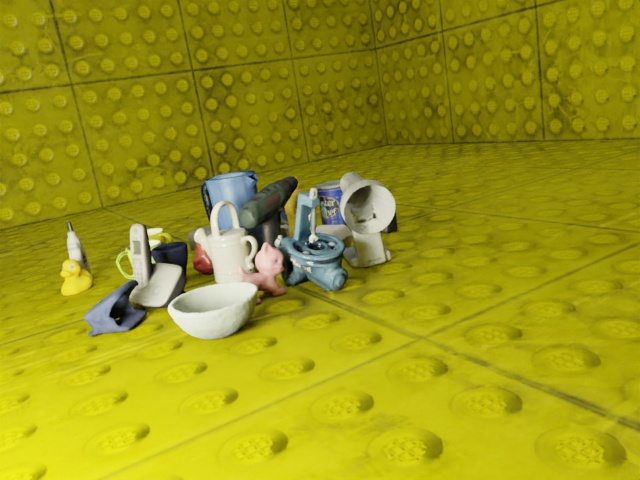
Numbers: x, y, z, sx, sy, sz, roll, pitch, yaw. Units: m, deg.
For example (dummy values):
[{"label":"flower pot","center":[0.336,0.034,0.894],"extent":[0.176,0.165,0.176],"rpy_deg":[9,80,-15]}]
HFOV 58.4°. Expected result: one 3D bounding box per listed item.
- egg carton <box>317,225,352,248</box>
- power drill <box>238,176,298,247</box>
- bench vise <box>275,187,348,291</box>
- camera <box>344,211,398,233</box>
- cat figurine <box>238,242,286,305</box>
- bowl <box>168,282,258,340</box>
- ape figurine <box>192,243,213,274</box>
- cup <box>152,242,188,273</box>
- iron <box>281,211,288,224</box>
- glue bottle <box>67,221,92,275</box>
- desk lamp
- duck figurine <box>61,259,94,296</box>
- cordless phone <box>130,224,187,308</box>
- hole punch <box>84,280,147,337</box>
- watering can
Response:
[{"label":"egg carton","center":[0.014,0.005,1.479],"extent":[0.107,0.069,0.151],"rpy_deg":[0,16,33]},{"label":"power drill","center":[-0.113,-0.042,1.459],"extent":[0.075,0.208,0.230],"rpy_deg":[-1,16,31]},{"label":"bench vise","center":[-0.040,-0.003,1.228],"extent":[0.206,0.220,0.122],"rpy_deg":[0,17,34]},{"label":"camera","center":[0.133,-0.070,1.642],"extent":[0.137,0.101,0.142],"rpy_deg":[-15,15,-21]},{"label":"cat figurine","center":[-0.123,0.064,1.225],"extent":[0.128,0.118,0.067],"rpy_deg":[-20,18,-39]},{"label":"bowl","center":[-0.190,0.138,1.060],"extent":[0.167,0.075,0.167],"rpy_deg":[-9,14,2]},{"label":"ape figurine","center":[-0.298,0.040,1.494],"extent":[0.078,0.092,0.076],"rpy_deg":[-17,16,-28]},{"label":"cup","center":[-0.381,0.058,1.469],"extent":[0.092,0.095,0.117],"rpy_deg":[-15,15,-24]},{"label":"iron","center":[-0.089,-0.130,1.946],"extent":[0.119,0.141,0.258],"rpy_deg":[-12,14,-10]},{"label":"glue bottle","center":[-0.682,0.033,1.603],"extent":[0.037,0.173,0.078],"rpy_deg":[-12,14,-11]},{"label":"desk lamp","center":[0.098,-0.047,1.330],"extent":[0.118,0.214,0.203],"rpy_deg":[-11,14,-9]},{"label":"duck figurine","center":[-0.654,0.092,1.527],"extent":[0.077,0.086,0.104],"rpy_deg":[-7,14,9]},{"label":"cordless phone","center":[-0.372,0.056,1.277],"extent":[0.147,0.185,0.094],"rpy_deg":[1,17,36]},{"label":"hole punch","center":[-0.427,0.138,1.179],"extent":[0.101,0.091,0.109],"rpy_deg":[-7,14,8]},{"label":"watering can","center":[-0.229,0.002,1.387],"extent":[0.172,0.194,0.101],"rpy_deg":[-7,14,10]}]
